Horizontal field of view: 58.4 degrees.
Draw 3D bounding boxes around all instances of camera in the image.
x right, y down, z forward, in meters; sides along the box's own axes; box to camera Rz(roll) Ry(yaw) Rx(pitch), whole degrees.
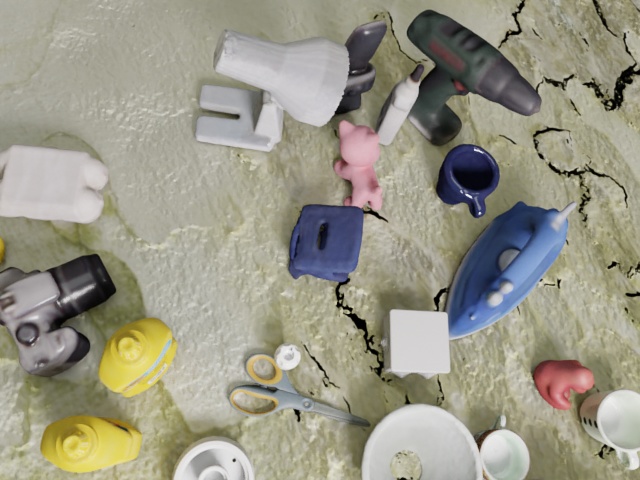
[{"bbox_3d":[-0.335,0.084,0.741,0.137,0.100,0.143,-27,79,-18],"label":"camera"}]

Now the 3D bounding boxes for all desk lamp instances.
[{"bbox_3d":[-0.077,-0.215,0.828,0.203,0.213,0.118,5,71,-9],"label":"desk lamp"}]

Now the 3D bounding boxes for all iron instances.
[{"bbox_3d":[0.286,0.044,0.857,0.118,0.141,0.259,41,70,4],"label":"iron"}]

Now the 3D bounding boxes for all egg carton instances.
[{"bbox_3d":[-0.377,-0.077,0.801,0.150,0.069,0.107,4,72,-10],"label":"egg carton"}]

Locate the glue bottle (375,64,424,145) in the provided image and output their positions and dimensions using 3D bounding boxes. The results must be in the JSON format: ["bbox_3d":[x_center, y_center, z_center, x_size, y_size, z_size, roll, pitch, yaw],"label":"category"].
[{"bbox_3d":[0.128,-0.218,0.892,0.037,0.173,0.078,19,70,-4],"label":"glue bottle"}]

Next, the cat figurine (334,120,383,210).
[{"bbox_3d":[0.066,-0.118,0.877,0.067,0.117,0.128,-14,76,-15],"label":"cat figurine"}]

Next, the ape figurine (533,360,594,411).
[{"bbox_3d":[0.367,0.208,0.847,0.078,0.092,0.076,-41,84,-20],"label":"ape figurine"}]

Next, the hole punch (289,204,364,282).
[{"bbox_3d":[0.008,0.003,0.841,0.101,0.091,0.109,11,71,-7],"label":"hole punch"}]

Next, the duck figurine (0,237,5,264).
[{"bbox_3d":[-0.474,0.013,0.744,0.105,0.086,0.077,-16,76,-16],"label":"duck figurine"}]

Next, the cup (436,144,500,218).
[{"bbox_3d":[0.228,-0.081,0.910,0.092,0.095,0.118,-7,74,-13],"label":"cup"}]

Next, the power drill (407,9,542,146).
[{"bbox_3d":[0.216,-0.239,0.897,0.076,0.208,0.229,-41,84,-20],"label":"power drill"}]

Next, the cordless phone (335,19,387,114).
[{"bbox_3d":[0.022,-0.272,0.882,0.148,0.185,0.094,-24,78,-17],"label":"cordless phone"}]

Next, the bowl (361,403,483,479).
[{"bbox_3d":[0.129,0.309,0.776,0.167,0.074,0.167,3,72,-10],"label":"bowl"}]
